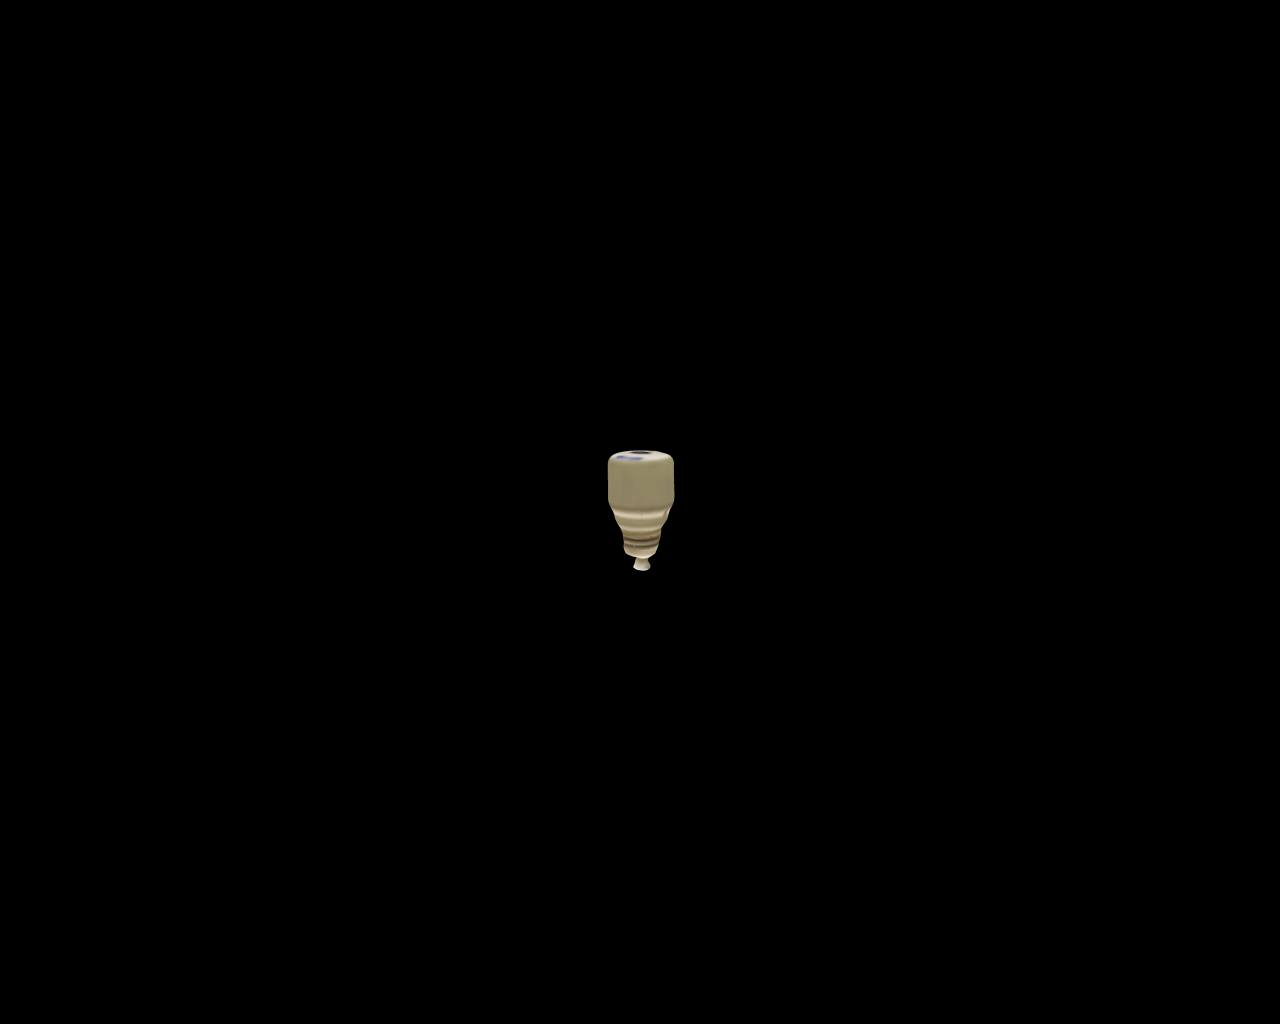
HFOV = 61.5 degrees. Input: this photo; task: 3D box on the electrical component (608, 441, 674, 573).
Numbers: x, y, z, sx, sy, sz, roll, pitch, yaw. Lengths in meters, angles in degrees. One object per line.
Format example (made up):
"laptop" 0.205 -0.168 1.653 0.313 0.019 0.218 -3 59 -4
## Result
"electrical component" 0.001 -0.003 0.650 0.040 0.078 0.040 0 11 0
